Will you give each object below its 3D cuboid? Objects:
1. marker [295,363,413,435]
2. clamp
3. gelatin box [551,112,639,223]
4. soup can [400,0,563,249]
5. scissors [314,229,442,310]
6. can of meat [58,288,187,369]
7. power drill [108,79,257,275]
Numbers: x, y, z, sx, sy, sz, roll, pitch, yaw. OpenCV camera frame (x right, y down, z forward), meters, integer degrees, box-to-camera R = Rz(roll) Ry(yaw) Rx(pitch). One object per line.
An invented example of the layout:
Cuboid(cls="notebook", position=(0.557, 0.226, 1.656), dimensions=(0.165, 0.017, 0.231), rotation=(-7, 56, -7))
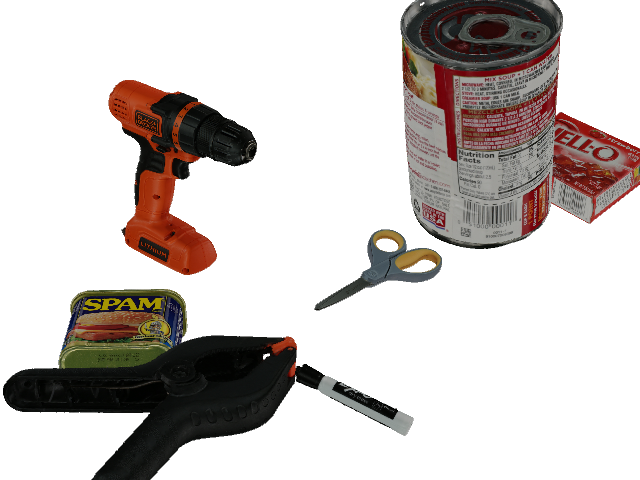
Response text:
Cuboid(cls="marker", position=(0.029, 0.148, 0.999), dimensions=(0.121, 0.020, 0.020), rotation=(25, 7, 15))
Cuboid(cls="clamp", position=(-0.081, 0.096, 0.602), dimensions=(0.171, 0.039, 0.120), rotation=(-12, 38, -25))
Cuboid(cls="gelatin box", position=(0.198, -0.059, 0.833), dimensions=(0.073, 0.030, 0.089), rotation=(-33, 48, -28))
Cuboid(cls="soup can", position=(0.073, -0.055, 0.481), dimensions=(0.068, 0.102, 0.068), rotation=(-5, 41, 4))
Cuboid(cls="scissors", position=(0.049, 0.029, 1.190), dimensions=(0.201, 0.016, 0.096), rotation=(-11, 42, -36))
Cuboid(cls="can of meat", position=(-0.168, 0.087, 0.911), dimensions=(0.102, 0.057, 0.084), rotation=(-1, 29, -2))
Cuboid(cls="power drill", position=(-0.144, -0.061, 1.113), dimensions=(0.185, 0.188, 0.057), rotation=(26, 35, 30))
